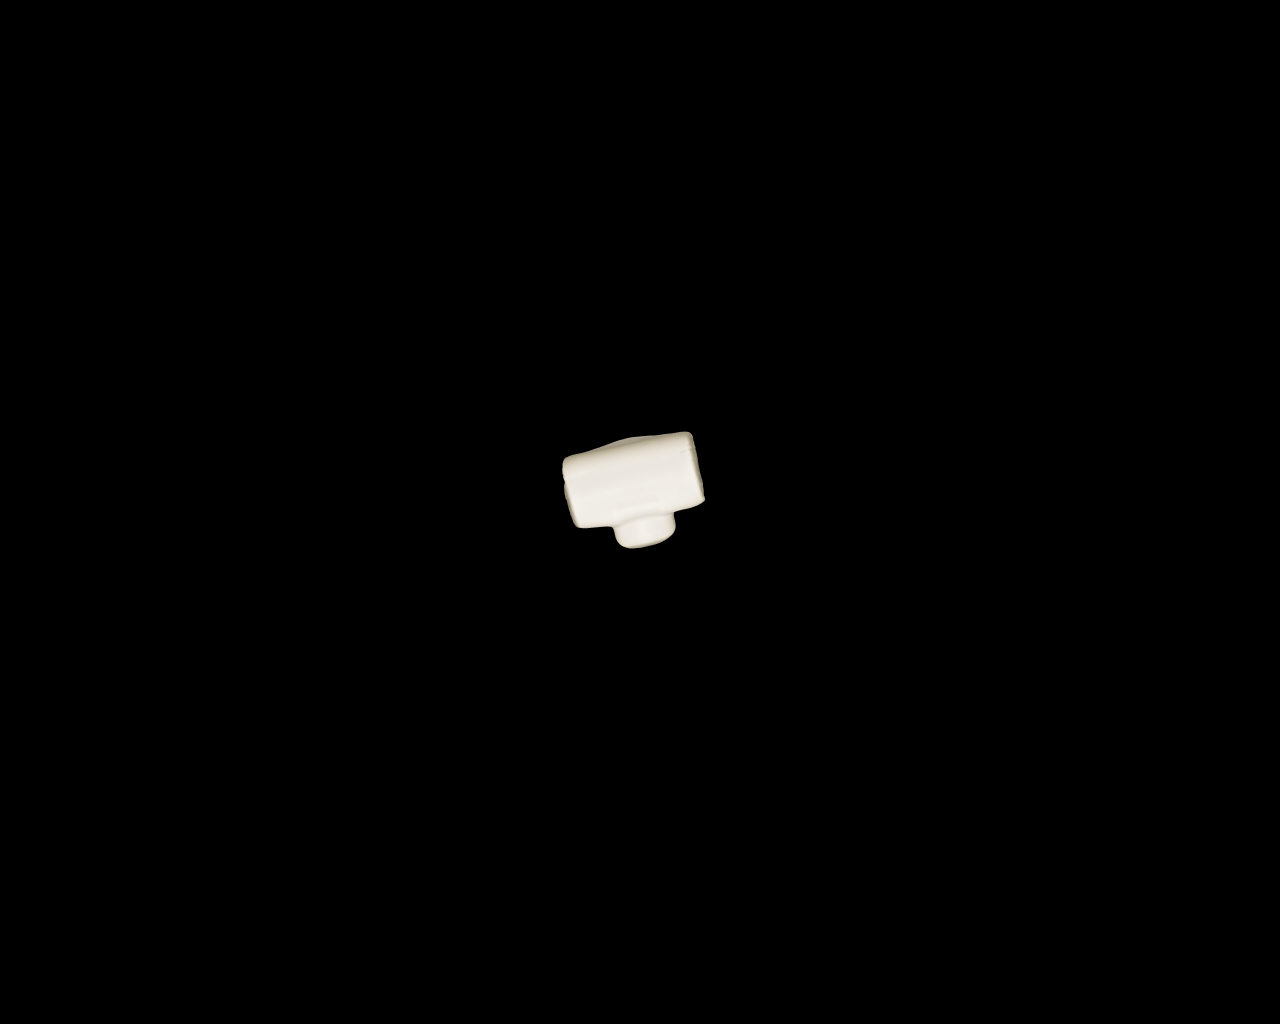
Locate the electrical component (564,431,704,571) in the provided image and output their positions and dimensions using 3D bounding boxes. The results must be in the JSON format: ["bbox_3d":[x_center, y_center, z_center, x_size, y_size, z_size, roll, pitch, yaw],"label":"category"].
[{"bbox_3d":[0.001,-0.003,0.650,0.077,0.079,0.043,-13,16,4],"label":"electrical component"}]
